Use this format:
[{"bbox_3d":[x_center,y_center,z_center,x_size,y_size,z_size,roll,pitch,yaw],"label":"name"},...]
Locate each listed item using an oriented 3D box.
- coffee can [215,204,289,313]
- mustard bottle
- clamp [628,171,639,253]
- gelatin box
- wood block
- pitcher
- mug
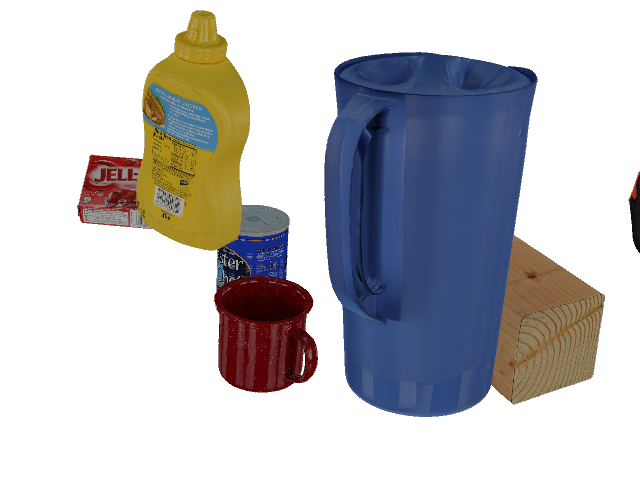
[{"bbox_3d":[-0.098,0.032,1.521,0.103,0.140,0.103,3,23,-1],"label":"coffee can"},{"bbox_3d":[-0.103,-0.093,0.867,0.096,0.192,0.058,27,36,28],"label":"mustard bottle"},{"bbox_3d":[0.269,0.015,0.694,0.120,0.039,0.171,-3,46,-21],"label":"clamp"},{"bbox_3d":[-0.192,-0.049,1.067,0.089,0.073,0.030,5,-43,-3],"label":"gelatin box"},{"bbox_3d":[0.153,0.050,0.985,0.090,0.090,0.206,-13,30,-25],"label":"wood block"},{"bbox_3d":[0.067,-0.002,0.736,0.149,0.243,0.145,-2,21,-8],"label":"pitcher"},{"bbox_3d":[-0.047,0.095,1.011,0.117,0.081,0.093,24,32,36],"label":"mug"}]
